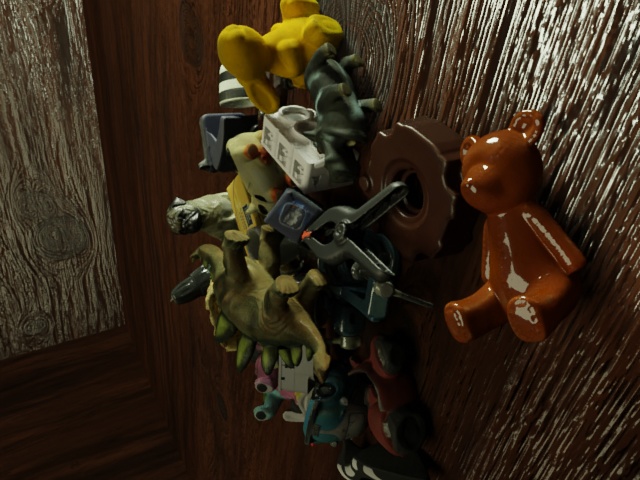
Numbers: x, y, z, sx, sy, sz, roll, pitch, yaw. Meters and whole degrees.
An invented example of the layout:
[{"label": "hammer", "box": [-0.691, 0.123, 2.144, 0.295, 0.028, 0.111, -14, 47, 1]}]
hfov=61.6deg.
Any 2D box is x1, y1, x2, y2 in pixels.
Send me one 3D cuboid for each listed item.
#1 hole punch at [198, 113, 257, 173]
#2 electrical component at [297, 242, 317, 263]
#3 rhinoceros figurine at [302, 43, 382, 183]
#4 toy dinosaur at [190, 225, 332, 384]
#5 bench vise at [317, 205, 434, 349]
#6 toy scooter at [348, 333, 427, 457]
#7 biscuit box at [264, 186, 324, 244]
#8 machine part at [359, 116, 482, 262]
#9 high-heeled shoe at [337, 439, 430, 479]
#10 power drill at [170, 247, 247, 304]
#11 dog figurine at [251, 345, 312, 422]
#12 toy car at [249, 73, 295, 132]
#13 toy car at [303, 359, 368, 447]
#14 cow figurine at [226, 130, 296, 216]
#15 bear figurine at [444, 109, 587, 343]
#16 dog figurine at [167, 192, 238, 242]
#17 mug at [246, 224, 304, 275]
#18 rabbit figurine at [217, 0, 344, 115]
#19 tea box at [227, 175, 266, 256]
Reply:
[{"label": "hole punch", "box": [-0.160, -0.190, 1.038, 0.092, 0.142, 0.115, 6, 106, 45]}, {"label": "electrical component", "box": [-0.001, -0.004, 0.863, 0.045, 0.102, 0.078, 17, 128, 13]}, {"label": "rhinoceros figurine", "box": [0.019, -0.171, 0.730, 0.112, 0.073, 0.190, -29, 65, 42]}, {"label": "toy dinosaur", "box": [-0.108, 0.080, 0.813, 0.472, 0.105, 0.198, 41, 124, 51]}, {"label": "bench vise", "box": [0.053, 0.066, 0.756, 0.241, 0.129, 0.223, -146, 68, -75]}, {"label": "toy scooter", "box": [0.094, 0.233, 0.829, 0.135, 0.075, 0.183, -12, 89, 61]}, {"label": "biscuit box", "box": [-0.035, -0.043, 0.832, 0.063, 0.059, 0.203, 35, -175, -2]}, {"label": "machine part", "box": [0.121, -0.061, 0.664, 0.180, 0.056, 0.179, 32, 129, 50]}, {"label": "high-heeled shoe", "box": [0.103, 0.394, 0.889, 0.249, 0.086, 0.145, 7, 117, 60]}, {"label": "power drill", "box": [-0.216, 0.091, 1.183, 0.086, 0.232, 0.207, 47, 161, 21]}, {"label": "dog figurine", "box": [-0.063, 0.254, 1.101, 0.219, 0.192, 0.108, -84, -6, -61]}, {"label": "toy car", "box": [-0.087, -0.231, 0.948, 0.089, 0.053, 0.202, 36, 133, 28]}, {"label": "toy car", "box": [0.039, 0.280, 0.907, 0.103, 0.161, 0.109, 20, 115, 15]}, {"label": "cow figurine", "box": [-0.105, -0.105, 0.972, 0.127, 0.085, 0.194, 12, 142, 44]}, {"label": "bear figurine", "box": [0.176, -0.014, 0.518, 0.120, 0.132, 0.195, -13, 97, 57]}, {"label": "dog figurine", "box": [-0.254, -0.038, 1.205, 0.121, 0.190, 0.172, 55, 147, 33]}, {"label": "mug", "box": [-0.064, 0.012, 0.975, 0.110, 0.107, 0.080, 53, 146, 29]}, {"label": "rabbit figurine", "box": [-0.076, -0.277, 0.797, 0.122, 0.173, 0.162, 58, 143, 22]}, {"label": "tea box", "box": [-0.126, -0.049, 1.098, 0.098, 0.068, 0.169, -35, 71, 61]}]
